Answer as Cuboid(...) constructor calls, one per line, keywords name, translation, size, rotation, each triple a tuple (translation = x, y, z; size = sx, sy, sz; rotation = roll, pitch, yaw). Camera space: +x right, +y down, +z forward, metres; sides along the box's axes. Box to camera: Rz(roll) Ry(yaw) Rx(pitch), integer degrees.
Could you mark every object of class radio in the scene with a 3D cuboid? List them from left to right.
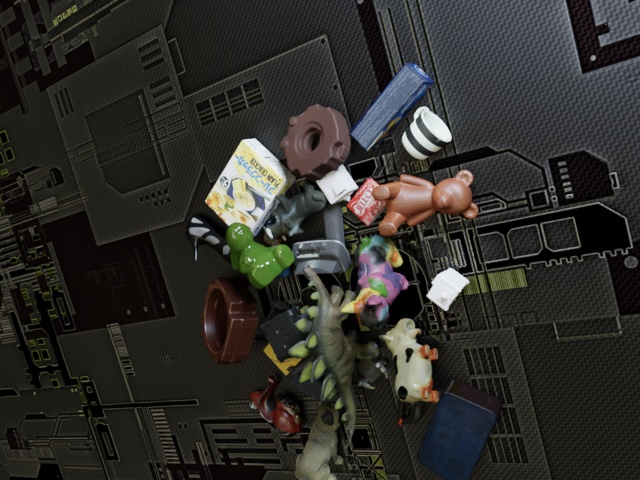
Cuboid(name="radio", translation=(0.327, 0.456, 1.274), size=(0.131, 0.073, 0.229), rotation=(24, 111, 22))

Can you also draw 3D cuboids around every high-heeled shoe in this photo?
Cuboid(name="high-heeled shoe", translation=(-0.256, -0.010, 1.485), size=(0.249, 0.086, 0.145), rotation=(-3, 69, 11))

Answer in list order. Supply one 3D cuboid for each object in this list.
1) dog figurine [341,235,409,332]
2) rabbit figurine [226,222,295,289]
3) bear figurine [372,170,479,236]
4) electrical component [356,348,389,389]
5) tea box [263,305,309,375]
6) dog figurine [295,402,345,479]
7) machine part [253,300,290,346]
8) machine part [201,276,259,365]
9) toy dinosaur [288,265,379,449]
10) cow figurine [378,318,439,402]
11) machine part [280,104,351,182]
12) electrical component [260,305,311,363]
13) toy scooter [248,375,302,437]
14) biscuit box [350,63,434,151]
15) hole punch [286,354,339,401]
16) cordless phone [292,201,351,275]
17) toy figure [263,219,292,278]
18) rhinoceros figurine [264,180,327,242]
Cuboid(name="dog figurine", translation=(0.115, 0.098, 1.212), size=(0.109, 0.219, 0.191), rotation=(-16, 95, 27))
Cuboid(name="rabbit figurine", translation=(-0.166, 0.027, 1.336), size=(0.170, 0.121, 0.159), rotation=(51, 158, -4))
Cuboid(name="bear figurine", translation=(0.230, -0.081, 1.160), size=(0.196, 0.132, 0.120), rotation=(1, 110, 34))
Cuboid(name="electrical component", translation=(0.132, 0.328, 1.360), size=(0.078, 0.045, 0.102), rotation=(48, 119, 8))
Cuboid(name="tea box", translation=(-0.063, 0.268, 1.435), size=(0.098, 0.068, 0.169), rotation=(43, 119, 12))
Cuboid(name="dog figurine", translation=(-0.003, 0.533, 1.416), size=(0.121, 0.172, 0.190), rotation=(9, 114, 15))
Cuboid(name="machine part", translation=(-0.137, 0.227, 1.461), size=(0.139, 0.084, 0.039), rotation=(-59, 42, 9))
Cuboid(name="machine part", translation=(-0.247, 0.218, 1.462), size=(0.202, 0.087, 0.200), rotation=(45, 124, 52))
Cuboid(name="toy dinosaur", translation=(0.035, 0.280, 1.300), size=(0.105, 0.198, 0.470), rotation=(2, 116, 58))
Cuboid(name="cow figurine", translation=(0.207, 0.280, 1.260), size=(0.127, 0.085, 0.195), rotation=(-13, 64, 31))
Cuboid(name="machine part", translation=(-0.011, -0.227, 1.254), size=(0.179, 0.056, 0.179), rotation=(-9, 74, 36))
Cuboid(name="electrical component", translation=(-0.072, 0.234, 1.359), size=(0.134, 0.058, 0.115), rotation=(-34, 86, 30))
Cuboid(name="toy scooter", translation=(-0.119, 0.459, 1.511), size=(0.184, 0.075, 0.135), rotation=(27, 113, 25))
Cuboid(name="biscuit box", translation=(0.156, -0.290, 1.182), size=(0.063, 0.059, 0.202), rotation=(48, 120, 11))
Cuboid(name="hole punch", translation=(-0.006, 0.371, 1.393), size=(0.142, 0.092, 0.116), rotation=(35, 121, -26))
Cuboid(name="cordless phone", translation=(-0.003, -0.004, 1.341), size=(0.147, 0.088, 0.184), rotation=(-4, 89, 29))
Cuboid(name="toy figure", translation=(-0.113, 0.021, 1.408), size=(0.064, 0.058, 0.154), rotation=(-15, 94, -4))
Cuboid(name="rhinoceros figurine", translation=(-0.061, -0.066, 1.328), size=(0.190, 0.073, 0.112), rotation=(-33, 66, 26))
